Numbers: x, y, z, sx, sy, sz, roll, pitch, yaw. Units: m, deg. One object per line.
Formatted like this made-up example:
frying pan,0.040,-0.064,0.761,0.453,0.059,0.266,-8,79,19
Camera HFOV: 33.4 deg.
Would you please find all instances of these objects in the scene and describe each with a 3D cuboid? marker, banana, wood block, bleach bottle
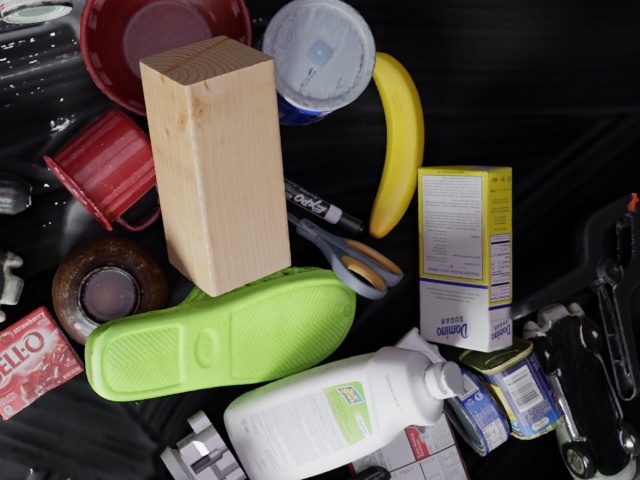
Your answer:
marker,-0.009,-0.038,1.070,0.121,0.020,0.020,29,85,-9
banana,0.072,-0.103,1.076,0.069,0.037,0.198,-7,92,-5
wood block,-0.093,-0.067,0.967,0.090,0.090,0.206,-22,124,-28
bleach bottle,0.026,0.160,0.972,0.068,0.251,0.102,-33,98,-50

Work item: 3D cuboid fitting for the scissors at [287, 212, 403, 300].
scissors,-0.007,0.001,1.041,0.201,0.096,0.016,27,114,-12

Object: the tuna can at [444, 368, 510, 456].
tuna can,0.152,0.171,1.066,0.033,0.086,0.086,-33,96,-10

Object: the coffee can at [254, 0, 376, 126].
coffee can,-0.012,-0.165,1.007,0.102,0.140,0.103,0,90,-10

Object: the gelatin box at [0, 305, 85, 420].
gelatin box,-0.281,0.116,1.017,0.089,0.030,0.073,-33,95,-9

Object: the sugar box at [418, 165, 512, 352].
sugar box,0.143,0.016,1.051,0.048,0.094,0.176,-9,101,-39

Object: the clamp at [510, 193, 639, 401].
clamp,0.275,0.035,1.074,0.164,0.036,0.210,29,64,-20

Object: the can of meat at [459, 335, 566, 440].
can of meat,0.192,0.146,1.065,0.057,0.102,0.084,-29,97,-9

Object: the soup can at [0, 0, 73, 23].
soup can,-0.274,-0.261,0.998,0.068,0.068,0.102,-12,93,-10

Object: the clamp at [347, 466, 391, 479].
clamp,-0.013,0.282,1.018,0.172,0.120,0.039,-16,127,16

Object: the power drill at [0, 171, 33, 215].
power drill,-0.354,-0.117,0.989,0.184,0.057,0.187,5,89,-10

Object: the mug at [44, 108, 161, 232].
mug,-0.191,-0.061,1.008,0.081,0.093,0.117,-43,116,-12

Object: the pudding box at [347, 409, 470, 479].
pudding box,0.087,0.228,1.079,0.113,0.039,0.090,-20,96,-7

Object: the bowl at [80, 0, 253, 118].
bowl,-0.146,-0.192,1.024,0.162,0.055,0.162,0,90,-6
